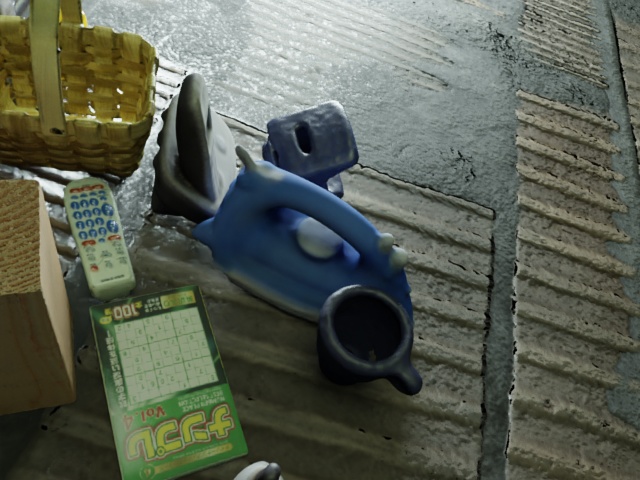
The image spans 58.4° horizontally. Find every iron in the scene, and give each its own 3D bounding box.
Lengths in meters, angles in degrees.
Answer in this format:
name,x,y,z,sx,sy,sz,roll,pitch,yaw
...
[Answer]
name,x,y,z,sx,sy,sz,roll,pitch,yaw
iron,0.005,0.002,0.589,0.258,0.141,0.119,27,53,2

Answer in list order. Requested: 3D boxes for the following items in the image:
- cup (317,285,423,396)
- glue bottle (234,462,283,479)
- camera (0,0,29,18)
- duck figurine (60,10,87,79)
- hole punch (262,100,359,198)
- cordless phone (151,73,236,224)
name,x,y,z,sx,sy,sz,roll,pitch,yaw
cup,0.043,0.112,0.555,0.092,0.095,0.117,-34,71,-33
glue bottle,-0.051,0.192,0.422,0.037,0.173,0.078,44,56,15
camera,-0.423,-0.324,0.705,0.137,0.100,0.143,13,54,-8
duck figurine,-0.302,-0.248,0.700,0.105,0.086,0.077,10,54,-11
hole punch,-0.015,-0.106,0.689,0.101,0.091,0.108,-4,58,-20
cordless phone,-0.126,-0.117,0.603,0.094,0.185,0.147,3,56,-15
